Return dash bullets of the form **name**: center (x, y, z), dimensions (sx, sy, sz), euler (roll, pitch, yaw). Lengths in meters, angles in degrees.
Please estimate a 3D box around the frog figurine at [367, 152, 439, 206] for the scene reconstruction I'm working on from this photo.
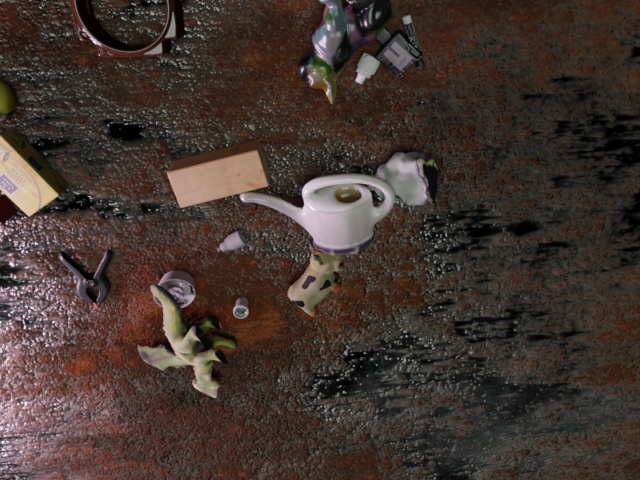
- **frog figurine**: center (0.196, -0.141, 1.227), dimensions (0.159, 0.125, 0.135), euler (-5, 134, 39)

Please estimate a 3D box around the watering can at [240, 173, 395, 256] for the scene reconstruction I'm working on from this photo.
- **watering can**: center (0.004, -0.061, 1.209), dimensions (0.347, 0.106, 0.219), euler (-6, 134, 5)

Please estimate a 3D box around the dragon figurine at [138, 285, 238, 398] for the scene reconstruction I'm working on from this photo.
- **dragon figurine**: center (-0.377, 0.282, 1.357), dimensions (0.241, 0.125, 0.404), euler (-27, 120, 18)
